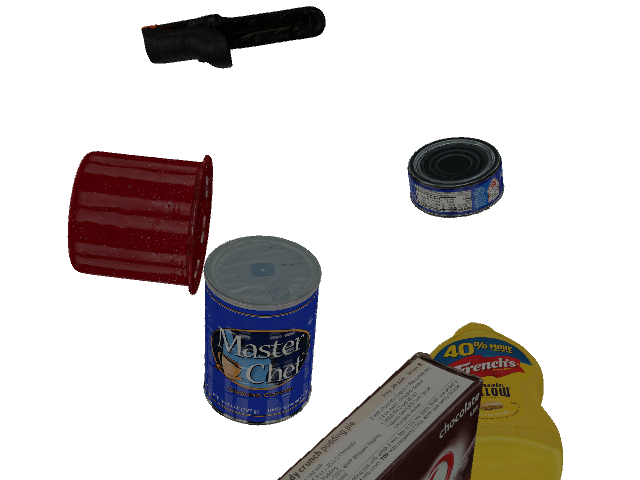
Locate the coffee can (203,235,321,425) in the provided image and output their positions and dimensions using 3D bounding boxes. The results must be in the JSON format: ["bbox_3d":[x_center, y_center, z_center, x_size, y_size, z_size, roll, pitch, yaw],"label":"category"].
[{"bbox_3d":[-0.055,0.081,0.968,0.103,0.140,0.103,3,35,-2],"label":"coffee can"}]

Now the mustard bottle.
[{"bbox_3d":[0.127,0.120,0.834,0.096,0.058,0.191,-3,25,4],"label":"mustard bottle"}]

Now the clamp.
[{"bbox_3d":[-0.081,-0.170,0.886,0.120,0.039,0.172,-18,22,-35],"label":"clamp"}]

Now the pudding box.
[{"bbox_3d":[0.024,0.114,0.454,0.039,0.090,0.113,23,39,28],"label":"pudding box"}]

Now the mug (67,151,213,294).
[{"bbox_3d":[-0.117,-0.019,0.715,0.081,0.093,0.117,6,19,0],"label":"mug"}]

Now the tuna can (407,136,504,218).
[{"bbox_3d":[0.122,-0.059,0.965,0.086,0.034,0.086,-8,35,5],"label":"tuna can"}]
